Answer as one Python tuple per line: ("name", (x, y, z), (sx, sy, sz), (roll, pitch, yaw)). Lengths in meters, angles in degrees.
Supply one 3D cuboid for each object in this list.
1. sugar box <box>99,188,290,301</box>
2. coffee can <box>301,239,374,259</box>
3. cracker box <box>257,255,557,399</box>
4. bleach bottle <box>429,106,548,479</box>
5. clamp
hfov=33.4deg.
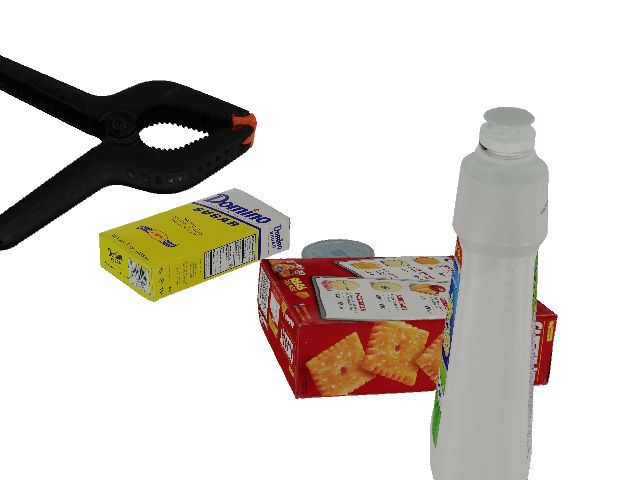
("sugar box", (-0.126, 0.000, 1.088), (0.175, 0.048, 0.093), (-25, 40, -37))
("coffee can", (0.025, 0.081, 1.524), (0.103, 0.140, 0.103), (-1, 21, 0))
("cracker box", (0.065, 0.069, 0.903), (0.213, 0.072, 0.164), (0, 17, -14))
("bleach bottle", (0.107, 0.036, 0.660), (0.068, 0.251, 0.102), (4, 30, 7))
("clamp", (-0.150, -0.065, 0.774), (0.209, 0.164, 0.036), (1, -30, -10))
